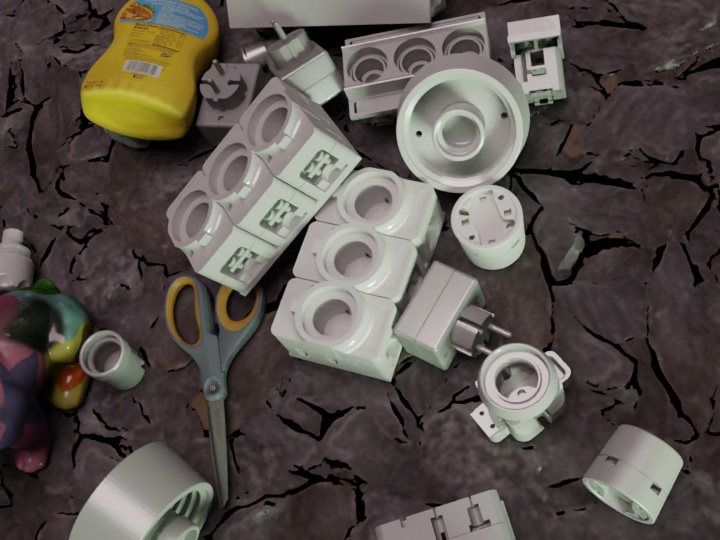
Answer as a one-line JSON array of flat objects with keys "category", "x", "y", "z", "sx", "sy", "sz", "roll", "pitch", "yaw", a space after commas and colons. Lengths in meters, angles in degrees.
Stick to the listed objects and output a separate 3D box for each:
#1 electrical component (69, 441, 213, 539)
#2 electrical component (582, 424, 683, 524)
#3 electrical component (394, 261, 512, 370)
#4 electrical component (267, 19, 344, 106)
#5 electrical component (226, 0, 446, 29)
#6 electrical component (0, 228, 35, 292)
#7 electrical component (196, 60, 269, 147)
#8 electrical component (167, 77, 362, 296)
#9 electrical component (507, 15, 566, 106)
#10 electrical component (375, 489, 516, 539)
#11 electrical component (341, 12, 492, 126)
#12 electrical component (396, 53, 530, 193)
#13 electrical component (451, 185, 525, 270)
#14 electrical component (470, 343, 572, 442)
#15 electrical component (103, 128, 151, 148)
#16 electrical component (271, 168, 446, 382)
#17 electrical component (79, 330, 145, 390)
[{"category": "electrical component", "x": -0.153, "y": 0.188, "z": 0.788, "sx": 0.060, "sy": 0.108, "sz": 0.108, "roll": 32, "pitch": 78, "yaw": 19}, {"category": "electrical component", "x": 0.190, "y": 0.140, "z": 0.742, "sx": 0.055, "sy": 0.055, "sz": 0.047, "roll": 29, "pitch": 73, "yaw": 25}, {"category": "electrical component", "x": 0.078, "y": 0.043, "z": 0.820, "sx": 0.077, "sy": 0.047, "sz": 0.065, "roll": 25, "pitch": 75, "yaw": 24}, {"category": "electrical component", "x": -0.055, "y": -0.182, "z": 0.928, "sx": 0.047, "sy": 0.076, "sz": 0.065, "roll": -32, "pitch": 24, "yaw": -1}, {"category": "electrical component", "x": -0.023, "y": -0.270, "z": 0.935, "sx": 0.186, "sy": 0.060, "sz": 0.105, "roll": 3, "pitch": 112, "yaw": 20}, {"category": "electrical component", "x": -0.310, "y": -0.006, "z": 0.951, "sx": 0.043, "sy": 0.043, "sz": 0.062, "roll": -8, "pitch": 64, "yaw": 12}, {"category": "electrical component", "x": -0.116, "y": -0.154, "z": 0.945, "sx": 0.047, "sy": 0.076, "sz": 0.065, "roll": 4, "pitch": 68, "yaw": 17}, {"category": "electrical component", "x": -0.084, "y": -0.069, "z": 0.866, "sx": 0.150, "sy": 0.062, "sz": 0.089, "roll": -49, "pitch": 44, "yaw": 14}, {"category": "electrical component", "x": 0.147, "y": -0.171, "z": 0.885, "sx": 0.042, "sy": 0.081, "sz": 0.063, "roll": -5, "pitch": 88, "yaw": 13}, {"category": "electrical component", "x": 0.064, "y": 0.198, "z": 0.752, "sx": 0.089, "sy": 0.050, "sz": 0.055, "roll": -19, "pitch": 62, "yaw": 7}, {"category": "electrical component", "x": 0.052, "y": -0.165, "z": 0.911, "sx": 0.121, "sy": 0.063, "sz": 0.078, "roll": -9, "pitch": 65, "yaw": 11}, {"category": "electrical component", "x": 0.079, "y": -0.113, "z": 0.849, "sx": 0.108, "sy": 0.060, "sz": 0.108, "roll": 3, "pitch": 110, "yaw": 8}, {"category": "electrical component", "x": 0.103, "y": -0.032, "z": 0.846, "sx": 0.055, "sy": 0.047, "sz": 0.055, "roll": -6, "pitch": 65, "yaw": 13}, {"category": "electrical component", "x": 0.117, "y": 0.087, "z": 0.784, "sx": 0.078, "sy": 0.057, "sz": 0.058, "roll": -38, "pitch": 62, "yaw": -3}, {"category": "electrical component", "x": -0.220, "y": -0.135, "z": 0.989, "sx": 0.061, "sy": 0.035, "sz": 0.035, "roll": 21, "pitch": 74, "yaw": 25}, {"category": "electrical component", "x": 0.000, "y": 0.000, "z": 0.852, "sx": 0.089, "sy": 0.061, "sz": 0.150, "roll": 13, "pitch": 71, "yaw": 20}, {"category": "electrical component", "x": -0.202, "y": 0.075, "z": 0.883, "sx": 0.040, "sy": 0.046, "sz": 0.040, "roll": -6, "pitch": 65, "yaw": 13}]
